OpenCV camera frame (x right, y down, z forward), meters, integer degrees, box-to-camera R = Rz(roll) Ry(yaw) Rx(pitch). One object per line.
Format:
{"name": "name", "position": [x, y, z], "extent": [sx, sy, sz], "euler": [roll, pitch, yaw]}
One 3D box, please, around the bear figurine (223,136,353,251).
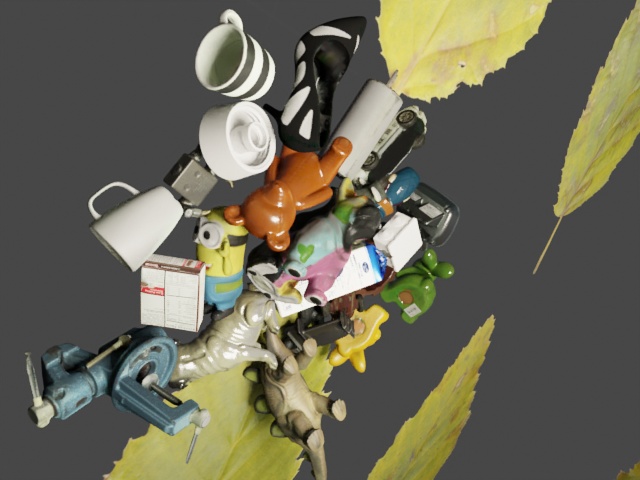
{"name": "bear figurine", "position": [-0.050, -0.087, 0.815], "extent": [0.196, 0.120, 0.131], "euler": [-50, 169, -47]}

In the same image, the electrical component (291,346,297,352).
{"name": "electrical component", "position": [-0.065, 0.255, 1.167], "extent": [0.094, 0.021, 0.063], "euler": [-5, 121, -47]}

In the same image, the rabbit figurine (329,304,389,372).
{"name": "rabbit figurine", "position": [0.084, 0.211, 1.210], "extent": [0.173, 0.122, 0.162], "euler": [64, 36, -79]}

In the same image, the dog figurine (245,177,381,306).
{"name": "dog figurine", "position": [-0.002, -0.003, 0.890], "extent": [0.108, 0.192, 0.219], "euler": [55, 53, -30]}

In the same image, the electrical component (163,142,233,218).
{"name": "electrical component", "position": [-0.175, -0.082, 0.774], "extent": [0.102, 0.045, 0.078], "euler": [-49, 144, -9]}

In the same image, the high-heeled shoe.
{"name": "high-heeled shoe", "position": [0.020, -0.235, 0.790], "extent": [0.249, 0.145, 0.086], "euler": [-48, 143, -7]}

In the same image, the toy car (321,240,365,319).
{"name": "toy car", "position": [0.046, 0.068, 1.071], "extent": [0.089, 0.053, 0.202], "euler": [-2, 107, -10]}

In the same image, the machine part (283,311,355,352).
{"name": "machine part", "position": [0.001, 0.185, 1.077], "extent": [0.139, 0.039, 0.084], "euler": [-18, 119, 18]}

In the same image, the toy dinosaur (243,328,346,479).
{"name": "toy dinosaur", "position": [-0.046, 0.336, 1.070], "extent": [0.105, 0.199, 0.470], "euler": [-22, 99, -36]}

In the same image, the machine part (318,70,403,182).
{"name": "machine part", "position": [0.067, -0.188, 0.935], "extent": [0.243, 0.079, 0.079], "euler": [-57, 143, 2]}

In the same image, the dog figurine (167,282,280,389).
{"name": "dog figurine", "position": [-0.178, 0.157, 0.920], "extent": [0.190, 0.121, 0.172], "euler": [-1, 85, -29]}

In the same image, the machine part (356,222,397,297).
{"name": "machine part", "position": [0.115, 0.041, 1.176], "extent": [0.179, 0.056, 0.179], "euler": [-28, 134, -33]}

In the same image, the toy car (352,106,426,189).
{"name": "toy car", "position": [0.135, -0.174, 1.039], "extent": [0.202, 0.056, 0.073], "euler": [-48, 136, -11]}

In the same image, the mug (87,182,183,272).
{"name": "mug", "position": [-0.247, -0.031, 0.718], "extent": [0.107, 0.081, 0.109], "euler": [-43, 104, -23]}

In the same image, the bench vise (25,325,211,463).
{"name": "bench vise", "position": [-0.265, 0.206, 0.748], "extent": [0.223, 0.241, 0.128], "euler": [-18, 127, -60]}

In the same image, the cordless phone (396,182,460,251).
{"name": "cordless phone", "position": [0.236, -0.023, 1.186], "extent": [0.089, 0.147, 0.184], "euler": [-32, 137, -16]}

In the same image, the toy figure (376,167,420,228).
{"name": "toy figure", "position": [0.142, -0.085, 1.110], "extent": [0.154, 0.064, 0.058], "euler": [-43, 180, -8]}

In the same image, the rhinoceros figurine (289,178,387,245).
{"name": "rhinoceros figurine", "position": [0.032, -0.047, 0.982], "extent": [0.190, 0.073, 0.112], "euler": [-26, 120, -5]}

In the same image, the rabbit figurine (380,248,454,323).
{"name": "rabbit figurine", "position": [0.240, 0.088, 1.306], "extent": [0.159, 0.121, 0.170], "euler": [-52, 178, 39]}

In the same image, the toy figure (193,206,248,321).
{"name": "toy figure", "position": [-0.158, 0.034, 0.851], "extent": [0.089, 0.082, 0.180], "euler": [-47, 144, -59]}
